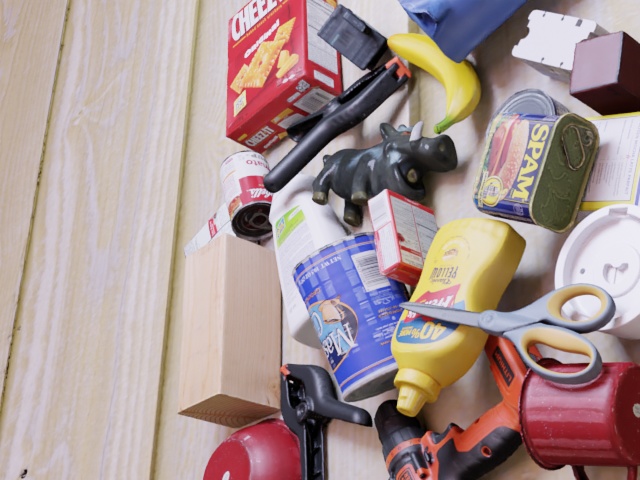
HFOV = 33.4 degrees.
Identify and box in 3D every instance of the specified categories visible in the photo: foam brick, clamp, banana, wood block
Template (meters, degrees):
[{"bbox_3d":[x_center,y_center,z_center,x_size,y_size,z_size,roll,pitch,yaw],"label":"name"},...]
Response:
[{"bbox_3d":[0.268,-0.142,0.950,0.053,0.078,0.051,-8,64,48],"label":"foam brick"},{"bbox_3d":[0.001,0.184,1.151,0.120,0.039,0.171,-49,39,23],"label":"clamp"},{"bbox_3d":[0.131,-0.183,1.164,0.198,0.069,0.037,-109,14,-51],"label":"banana"},{"bbox_3d":[0.020,-0.151,1.284,0.210,0.036,0.164,-37,18,19],"label":"clamp"},{"bbox_3d":[-0.107,0.110,1.286,0.090,0.090,0.206,-30,50,42],"label":"wood block"}]

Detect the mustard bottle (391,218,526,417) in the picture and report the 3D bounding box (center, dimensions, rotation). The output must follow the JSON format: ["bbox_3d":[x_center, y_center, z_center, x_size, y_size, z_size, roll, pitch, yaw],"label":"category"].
[{"bbox_3d":[0.114,0.072,0.968,0.096,0.058,0.191,-4,53,50],"label":"mustard bottle"}]

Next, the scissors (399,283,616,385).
[{"bbox_3d":[0.160,0.057,0.891,0.096,0.016,0.202,-50,42,-10],"label":"scissors"}]

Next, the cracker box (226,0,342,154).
[{"bbox_3d":[-0.053,-0.247,1.423,0.164,0.072,0.213,-32,48,38],"label":"cracker box"}]

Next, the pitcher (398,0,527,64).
[{"bbox_3d":[0.190,-0.309,1.093,0.243,0.144,0.149,-38,56,20],"label":"pitcher"}]

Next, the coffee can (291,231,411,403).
[{"bbox_3d":[0.044,0.077,1.060,0.103,0.102,0.140,-36,68,36],"label":"coffee can"}]

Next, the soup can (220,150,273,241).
[{"bbox_3d":[-0.089,-0.058,1.372,0.069,0.068,0.102,-46,40,27],"label":"soup can"}]

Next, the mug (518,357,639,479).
[{"bbox_3d":[0.221,0.151,0.855,0.082,0.093,0.117,-9,94,44],"label":"mug"}]

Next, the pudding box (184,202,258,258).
[{"bbox_3d":[-0.131,0.015,1.413,0.114,0.039,0.090,-47,41,30],"label":"pudding box"}]

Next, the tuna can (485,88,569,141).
[{"bbox_3d":[0.205,-0.103,1.046,0.086,0.033,0.086,-28,51,41],"label":"tuna can"}]

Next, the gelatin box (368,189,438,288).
[{"bbox_3d":[0.087,0.002,1.054,0.030,0.073,0.089,-33,52,35],"label":"gelatin box"}]

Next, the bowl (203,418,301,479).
[{"bbox_3d":[-0.084,0.274,1.199,0.162,0.055,0.162,-29,50,41],"label":"bowl"}]

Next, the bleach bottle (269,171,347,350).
[{"bbox_3d":[-0.008,0.002,1.242,0.103,0.068,0.251,-43,40,28],"label":"bleach bottle"}]

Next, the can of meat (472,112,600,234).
[{"bbox_3d":[0.189,-0.063,0.948,0.084,0.057,0.102,16,88,56],"label":"can of meat"}]

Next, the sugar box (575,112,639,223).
[{"bbox_3d":[0.273,-0.063,0.928,0.177,0.048,0.093,3,75,50],"label":"sugar box"}]

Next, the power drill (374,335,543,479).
[{"bbox_3d":[0.131,0.168,0.980,0.188,0.057,0.184,-54,34,21],"label":"power drill"}]

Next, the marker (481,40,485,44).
[{"bbox_3d":[0.161,-0.264,1.201,0.020,0.020,0.121,-42,42,30],"label":"marker"}]
